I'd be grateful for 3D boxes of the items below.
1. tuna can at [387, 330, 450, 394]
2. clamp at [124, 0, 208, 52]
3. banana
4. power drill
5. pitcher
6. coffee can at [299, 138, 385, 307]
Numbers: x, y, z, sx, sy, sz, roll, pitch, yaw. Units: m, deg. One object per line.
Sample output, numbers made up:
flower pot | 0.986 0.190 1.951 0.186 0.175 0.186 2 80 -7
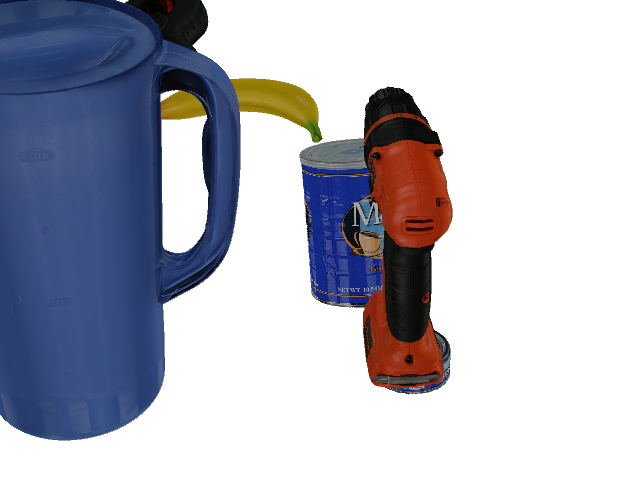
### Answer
tuna can | 0.097 0.127 1.149 0.086 0.034 0.086 -1 29 0
clamp | -0.120 -0.150 0.807 0.120 0.039 0.171 6 43 12
banana | -0.083 -0.151 1.173 0.198 0.037 0.069 9 43 18
power drill | 0.058 -0.002 0.784 0.057 0.188 0.184 -3 32 0
pitcher | -0.138 -0.007 0.606 0.144 0.243 0.149 -28 43 -36
coffee can | 0.036 -0.019 1.023 0.103 0.140 0.103 -4 17 1
